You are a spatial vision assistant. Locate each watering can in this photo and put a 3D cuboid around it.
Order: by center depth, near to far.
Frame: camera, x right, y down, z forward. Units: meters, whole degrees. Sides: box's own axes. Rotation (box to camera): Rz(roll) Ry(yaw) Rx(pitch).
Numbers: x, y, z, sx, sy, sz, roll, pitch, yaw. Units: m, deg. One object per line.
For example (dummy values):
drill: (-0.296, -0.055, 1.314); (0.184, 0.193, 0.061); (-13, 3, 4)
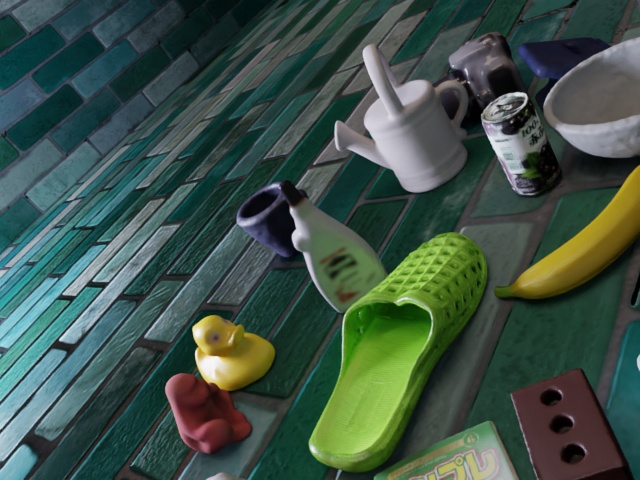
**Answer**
watering can: (0.101, -0.161, 0.747); (0.173, 0.194, 0.100); (-36, 28, 2)

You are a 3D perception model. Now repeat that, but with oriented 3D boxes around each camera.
camera: (0.212, -0.231, 0.826); (0.136, 0.101, 0.143); (-25, 30, 22)

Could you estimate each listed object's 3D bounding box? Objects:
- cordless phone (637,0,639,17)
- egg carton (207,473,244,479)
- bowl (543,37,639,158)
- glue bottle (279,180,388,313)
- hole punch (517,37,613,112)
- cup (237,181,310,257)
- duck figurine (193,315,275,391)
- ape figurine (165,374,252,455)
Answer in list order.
cordless phone: (0.400, -0.286, 0.605); (0.094, 0.185, 0.147); (-36, 28, 2)
egg carton: (-0.069, 0.255, 0.448); (0.107, 0.069, 0.149); (-47, 30, -18)
bowl: (0.323, -0.136, 0.586); (0.167, 0.075, 0.167); (-27, 29, 17)
glue bottle: (0.006, 0.002, 0.632); (0.078, 0.173, 0.037); (-35, 28, 4)
hole punch: (0.308, -0.215, 0.705); (0.101, 0.091, 0.108); (-27, 30, 19)
cup: (-0.048, -0.026, 0.819); (0.117, 0.095, 0.092); (-16, 35, 34)
duck figurine: (-0.116, 0.126, 0.678); (0.104, 0.086, 0.077); (-15, 35, 35)
ape figurine: (-0.126, 0.177, 0.605); (0.076, 0.092, 0.078); (-26, 30, 20)
